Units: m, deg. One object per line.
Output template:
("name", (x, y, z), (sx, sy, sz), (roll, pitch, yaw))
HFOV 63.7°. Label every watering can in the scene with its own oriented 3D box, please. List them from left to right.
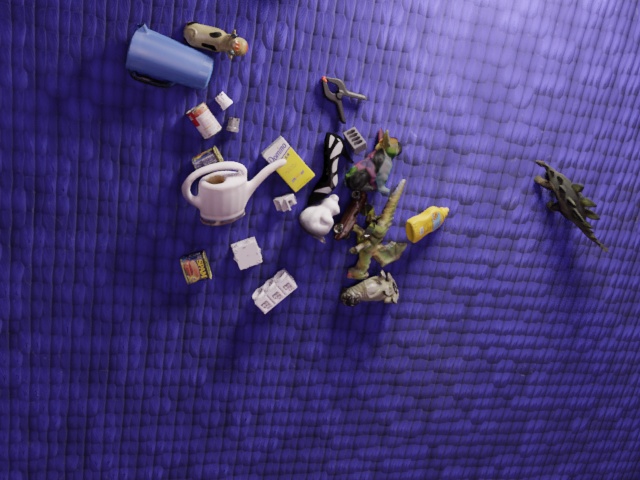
("watering can", (-0.276, -0.161, 1.687), (0.349, 0.106, 0.219), (-11, 133, -24))

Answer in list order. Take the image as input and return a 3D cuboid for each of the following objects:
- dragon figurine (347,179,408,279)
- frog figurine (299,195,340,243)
("dragon figurine", (0.233, -0.012, 1.903), (0.409, 0.124, 0.239), (-46, 129, 6))
("frog figurine", (0.005, -0.090, 1.785), (0.122, 0.140, 0.158), (25, 103, -29))
